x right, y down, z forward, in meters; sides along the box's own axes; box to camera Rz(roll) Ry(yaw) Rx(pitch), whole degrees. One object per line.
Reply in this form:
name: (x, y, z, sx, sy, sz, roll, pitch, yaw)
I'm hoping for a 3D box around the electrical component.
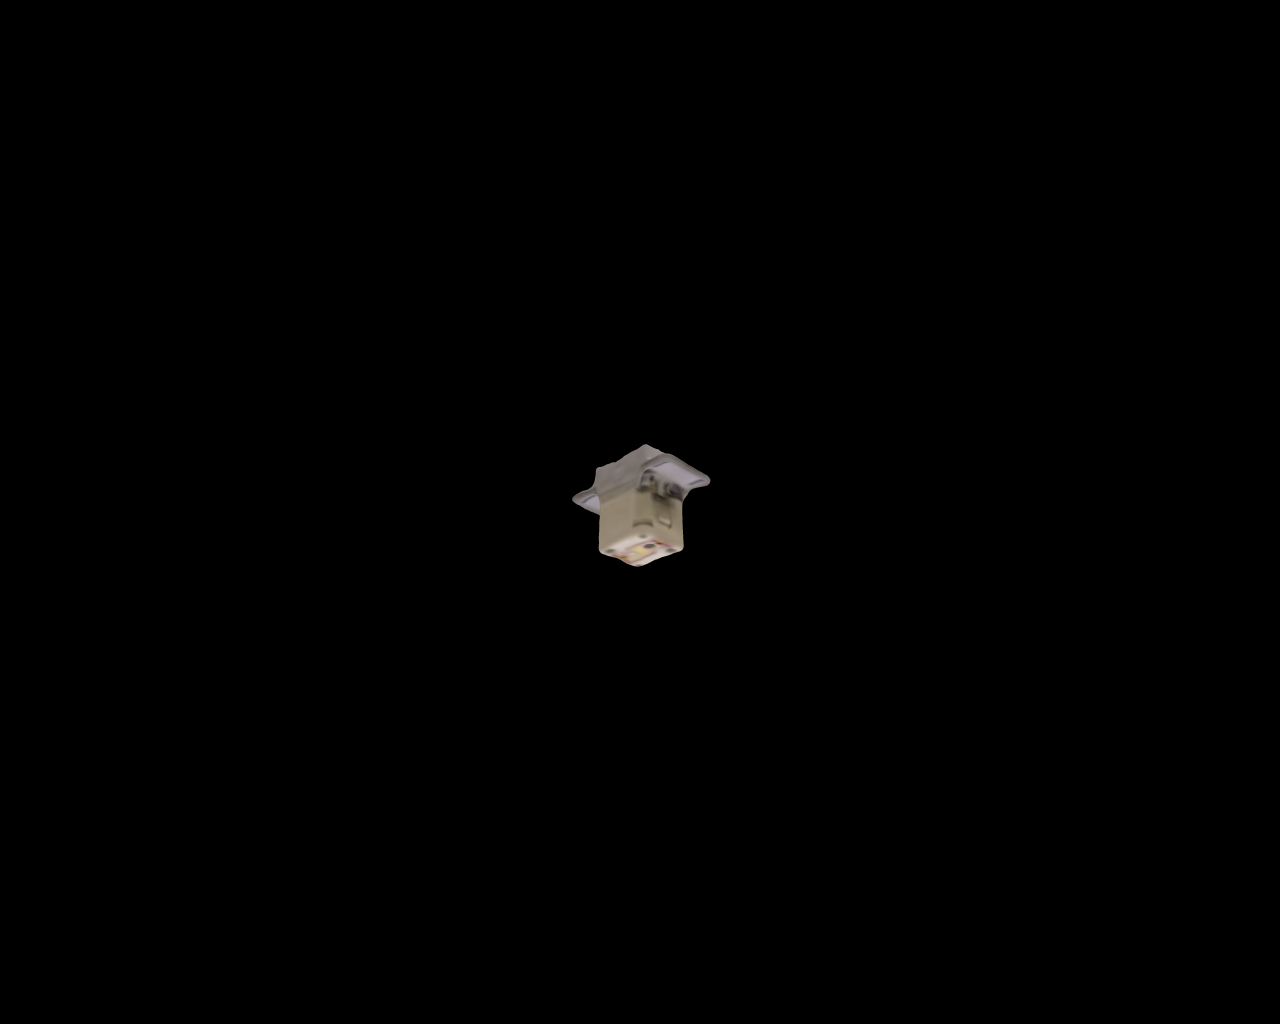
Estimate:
electrical component: (0.001, -0.003, 0.650, 0.081, 0.064, 0.042, -25, -37, 38)
